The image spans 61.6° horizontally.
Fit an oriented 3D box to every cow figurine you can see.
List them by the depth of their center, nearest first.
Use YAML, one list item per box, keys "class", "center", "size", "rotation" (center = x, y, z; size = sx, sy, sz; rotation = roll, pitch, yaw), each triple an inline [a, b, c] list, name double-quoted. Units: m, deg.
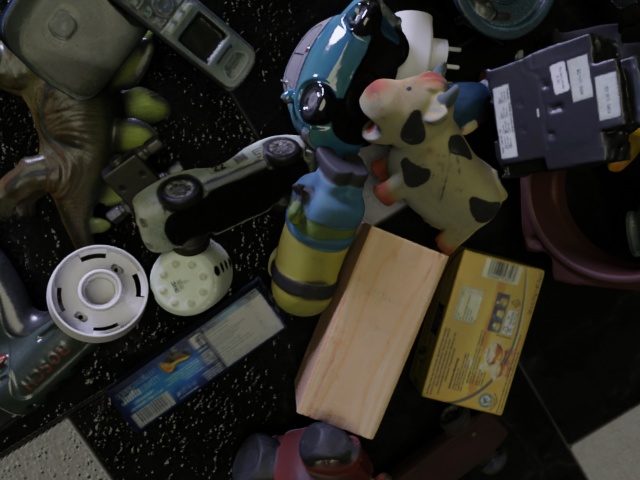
- class: "cow figurine"
  center: [0.114, -0.084, 0.535]
  size: [0.194, 0.085, 0.127]
  rotation: [38, 119, -26]

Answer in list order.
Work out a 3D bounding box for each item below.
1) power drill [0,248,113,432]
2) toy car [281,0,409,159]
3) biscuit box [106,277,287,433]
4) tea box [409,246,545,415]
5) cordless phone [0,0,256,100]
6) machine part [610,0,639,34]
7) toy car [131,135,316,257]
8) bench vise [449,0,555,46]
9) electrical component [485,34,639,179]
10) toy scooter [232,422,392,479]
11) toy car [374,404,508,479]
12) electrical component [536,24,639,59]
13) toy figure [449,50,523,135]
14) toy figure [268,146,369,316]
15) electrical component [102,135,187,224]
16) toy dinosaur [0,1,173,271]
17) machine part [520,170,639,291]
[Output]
- class: "power drill"
  center: [-0.358, 0.094, 0.574]
  size: [0.232, 0.086, 0.207]
  rotation: [-35, 92, -1]
- class: "toy car"
  center: [0.014, -0.169, 0.553]
  size: [0.103, 0.109, 0.161]
  rotation: [29, 101, 34]
- class: "biscuit box"
  center: [-0.133, 0.125, 0.596]
  size: [0.203, 0.063, 0.059]
  rotation: [-35, 97, 1]
- class: "tea box"
  center: [0.174, 0.098, 0.606]
  size: [0.098, 0.068, 0.169]
  rotation: [17, 95, -4]
- class: "cordless phone"
  center: [-0.162, -0.172, 0.479]
  size: [0.184, 0.089, 0.146]
  rotation: [35, 83, -17]
- class: "machine part"
  center: [0.307, -0.285, 0.571]
  size: [0.084, 0.039, 0.139]
  rotation: [-11, 67, -7]
- class: "toy car"
  center: [-0.090, -0.049, 0.552]
  size: [0.202, 0.056, 0.073]
  rotation: [-27, 137, -26]
- class: "bench vise"
  center: [0.152, -0.271, 0.495]
  size: [0.223, 0.241, 0.129]
  rotation: [37, 89, -22]
- class: "electrical component"
  center: [0.230, -0.120, 0.497]
  size: [0.058, 0.134, 0.114]
  rotation: [-12, 96, -39]
- class: "toy scooter"
  center: [-0.001, 0.253, 0.589]
  size: [0.135, 0.075, 0.184]
  rotation: [33, 136, -27]
- class: "toy car"
  center: [0.126, 0.267, 0.628]
  size: [0.202, 0.053, 0.089]
  rotation: [-42, 98, 6]
- class: "electrical component"
  center: [0.307, -0.198, 0.594]
  size: [0.119, 0.048, 0.074]
  rotation: [-8, 96, -2]
- class: "toy figure"
  center: [0.175, -0.156, 0.588]
  size: [0.154, 0.058, 0.064]
  rotation: [-21, 98, -4]
- class: "toy figure"
  center: [-0.005, -0.002, 0.554]
  size: [0.082, 0.089, 0.180]
  rotation: [19, 123, -6]
- class: "electrical component"
  center: [-0.183, -0.058, 0.533]
  size: [0.094, 0.021, 0.063]
  rotation: [-36, 126, 2]
- class: "toy dinosaur"
  center: [-0.265, -0.176, 0.545]
  size: [0.199, 0.105, 0.470]
  rotation: [-14, 105, -9]
- class: "machine part"
  center: [0.307, -0.053, 0.530]
  size: [0.087, 0.201, 0.201]
  rotation: [-7, 97, -40]
